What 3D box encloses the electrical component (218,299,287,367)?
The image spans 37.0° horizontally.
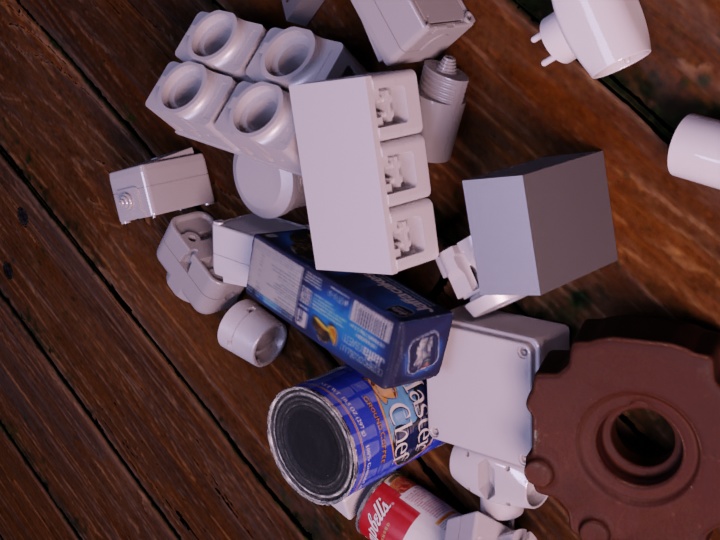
[{"bbox_3d":[-0.106,0.064,1.073,0.047,0.055,0.055,30,123,30],"label":"electrical component"}]

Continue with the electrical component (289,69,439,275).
[{"bbox_3d":[0.006,-0.078,0.849,0.089,0.062,0.150,4,106,46],"label":"electrical component"}]

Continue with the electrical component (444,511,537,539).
[{"bbox_3d":[0.123,0.234,0.883,0.083,0.047,0.076,32,141,-26],"label":"electrical component"}]

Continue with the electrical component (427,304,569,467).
[{"bbox_3d":[0.111,0.092,0.871,0.109,0.056,0.108,11,111,41],"label":"electrical component"}]

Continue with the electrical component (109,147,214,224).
[{"bbox_3d":[-0.207,-0.085,1.089,0.062,0.096,0.061,-7,99,44],"label":"electrical component"}]

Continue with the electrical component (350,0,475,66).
[{"bbox_3d":[0.032,-0.213,0.842,0.061,0.062,0.096,-36,78,44],"label":"electrical component"}]

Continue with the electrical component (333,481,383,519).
[{"bbox_3d":[-0.003,0.200,1.016,0.047,0.066,0.076,34,154,31],"label":"electrical component"}]

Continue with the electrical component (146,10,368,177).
[{"bbox_3d":[-0.094,-0.159,0.945,0.186,0.060,0.105,22,79,38],"label":"electrical component"}]

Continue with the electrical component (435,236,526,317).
[{"bbox_3d":[0.102,0.001,0.849,0.078,0.058,0.057,-31,79,44],"label":"electrical component"}]

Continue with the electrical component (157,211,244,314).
[{"bbox_3d":[-0.162,-0.005,1.103,0.095,0.054,0.059,51,132,20],"label":"electrical component"}]

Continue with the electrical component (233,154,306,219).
[{"bbox_3d":[-0.075,-0.091,0.993,0.080,0.051,0.080,16,114,40],"label":"electrical component"}]

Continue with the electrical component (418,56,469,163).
[{"bbox_3d":[0.061,-0.131,0.854,0.043,0.043,0.081,34,125,31],"label":"electrical component"}]

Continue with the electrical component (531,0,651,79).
[{"bbox_3d":[0.153,-0.170,0.753,0.079,0.043,0.077,-26,85,45],"label":"electrical component"}]

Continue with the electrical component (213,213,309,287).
[{"bbox_3d":[-0.087,-0.013,1.023,0.096,0.062,0.061,18,115,39],"label":"electrical component"}]

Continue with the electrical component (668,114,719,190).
[{"bbox_3d":[0.247,-0.071,0.696,0.081,0.043,0.043,24,119,37],"label":"electrical component"}]

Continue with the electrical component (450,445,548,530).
[{"bbox_3d":[0.119,0.183,0.903,0.077,0.043,0.079,14,116,40],"label":"electrical component"}]
